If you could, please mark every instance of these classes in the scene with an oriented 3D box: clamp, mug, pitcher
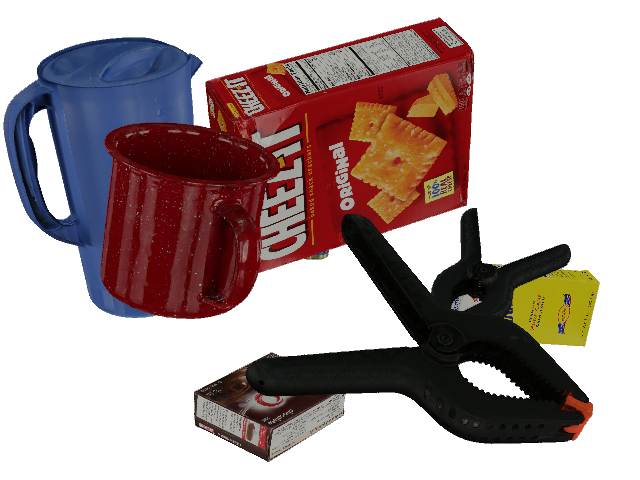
[{"bbox_3d":[0.067,0.078,0.680,0.210,0.036,0.164,29,49,14],"label":"clamp"},{"bbox_3d":[0.157,0.033,1.069,0.120,0.039,0.171,28,51,35],"label":"clamp"},{"bbox_3d":[-0.067,-0.006,0.567,0.093,0.081,0.117,-7,28,-38],"label":"mug"},{"bbox_3d":[-0.182,-0.052,0.971,0.149,0.243,0.145,1,28,7],"label":"pitcher"}]

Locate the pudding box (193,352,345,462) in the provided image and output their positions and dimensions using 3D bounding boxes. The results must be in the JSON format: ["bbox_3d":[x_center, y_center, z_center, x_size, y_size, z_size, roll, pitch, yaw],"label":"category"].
[{"bbox_3d":[-0.044,0.146,0.955,0.090,0.039,0.113,18,26,33],"label":"pudding box"}]

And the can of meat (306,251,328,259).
[{"bbox_3d":[-0.023,-0.037,1.088,0.057,0.084,0.102,-1,24,-26],"label":"can of meat"}]

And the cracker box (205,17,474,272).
[{"bbox_3d":[0.022,-0.077,0.896,0.213,0.164,0.072,-18,44,-17],"label":"cracker box"}]

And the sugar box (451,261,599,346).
[{"bbox_3d":[0.253,0.080,1.339,0.176,0.093,0.048,3,19,-13],"label":"sugar box"}]
